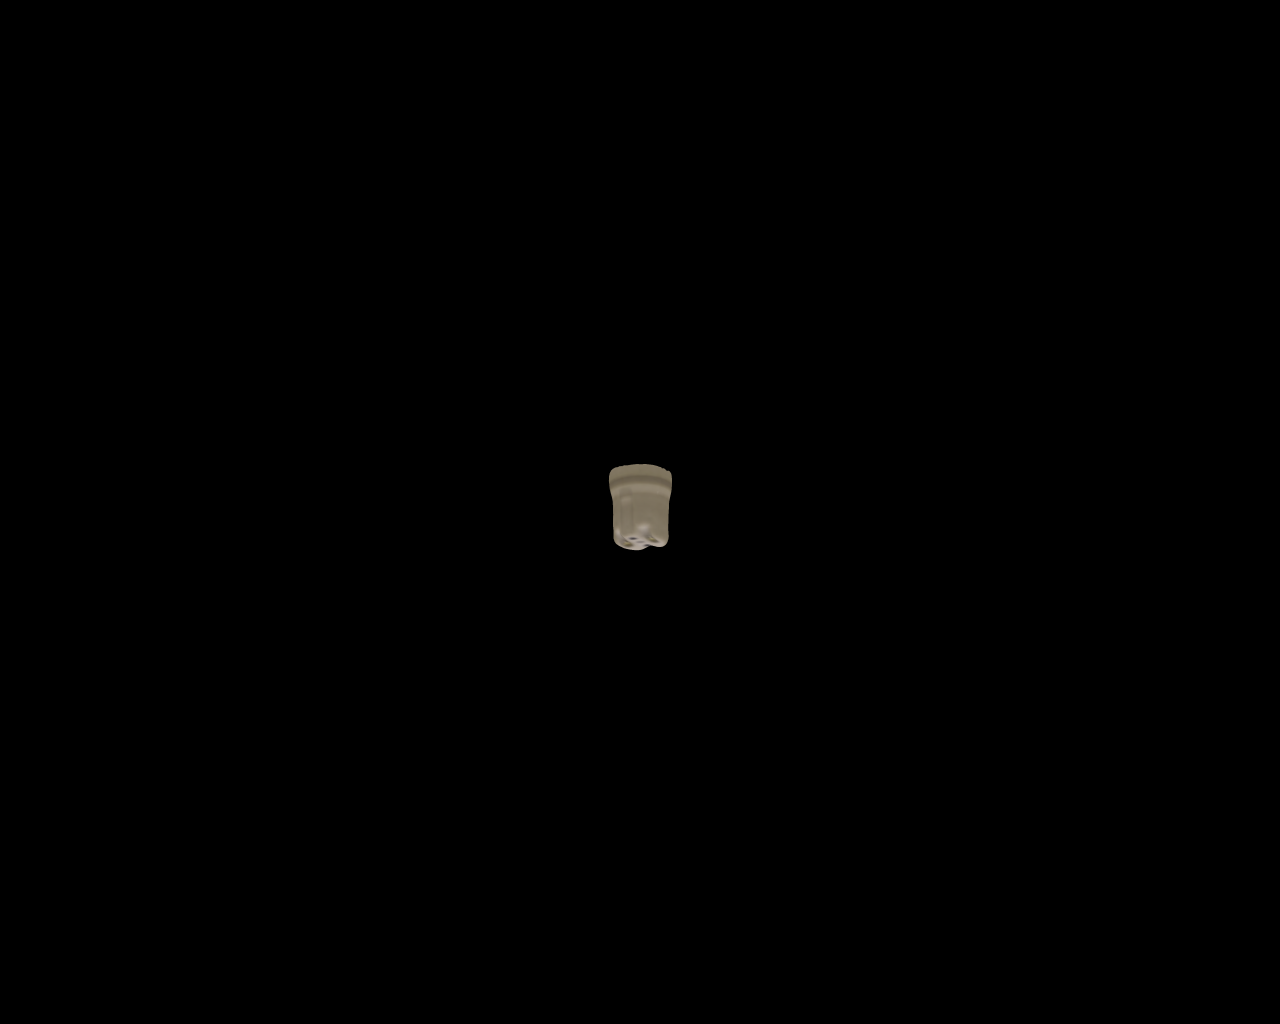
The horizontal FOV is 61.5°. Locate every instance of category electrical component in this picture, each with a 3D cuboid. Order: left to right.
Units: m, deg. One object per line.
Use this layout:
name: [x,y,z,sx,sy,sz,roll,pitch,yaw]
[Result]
electrical component: [0.001,-0.003,0.650,0.040,0.046,0.040,0,-16,0]
